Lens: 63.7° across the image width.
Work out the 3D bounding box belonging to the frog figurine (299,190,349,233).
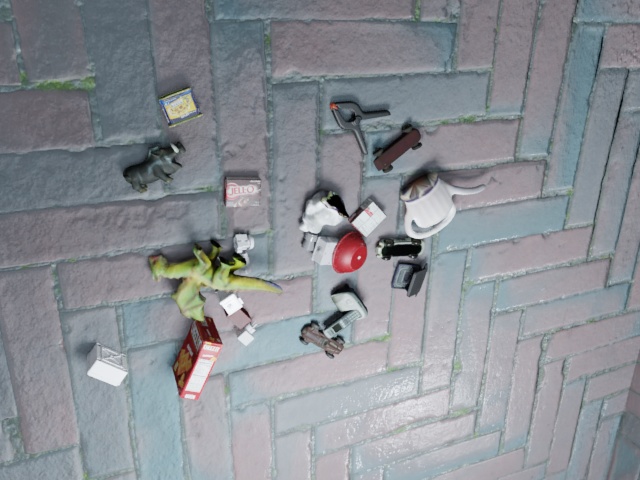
[{"bbox_3d":[0.005,-0.087,1.732,0.136,0.125,0.157,19,138,-36],"label":"frog figurine"}]

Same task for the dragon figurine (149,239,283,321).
[{"bbox_3d":[-0.346,0.146,1.622,0.408,0.123,0.241,33,99,-12],"label":"dragon figurine"}]

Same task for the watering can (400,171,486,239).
[{"bbox_3d":[0.432,-0.156,1.864,0.348,0.105,0.221,-39,119,-4],"label":"watering can"}]
